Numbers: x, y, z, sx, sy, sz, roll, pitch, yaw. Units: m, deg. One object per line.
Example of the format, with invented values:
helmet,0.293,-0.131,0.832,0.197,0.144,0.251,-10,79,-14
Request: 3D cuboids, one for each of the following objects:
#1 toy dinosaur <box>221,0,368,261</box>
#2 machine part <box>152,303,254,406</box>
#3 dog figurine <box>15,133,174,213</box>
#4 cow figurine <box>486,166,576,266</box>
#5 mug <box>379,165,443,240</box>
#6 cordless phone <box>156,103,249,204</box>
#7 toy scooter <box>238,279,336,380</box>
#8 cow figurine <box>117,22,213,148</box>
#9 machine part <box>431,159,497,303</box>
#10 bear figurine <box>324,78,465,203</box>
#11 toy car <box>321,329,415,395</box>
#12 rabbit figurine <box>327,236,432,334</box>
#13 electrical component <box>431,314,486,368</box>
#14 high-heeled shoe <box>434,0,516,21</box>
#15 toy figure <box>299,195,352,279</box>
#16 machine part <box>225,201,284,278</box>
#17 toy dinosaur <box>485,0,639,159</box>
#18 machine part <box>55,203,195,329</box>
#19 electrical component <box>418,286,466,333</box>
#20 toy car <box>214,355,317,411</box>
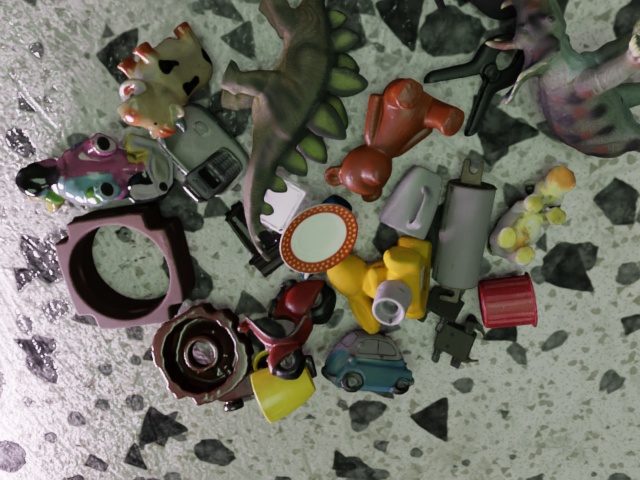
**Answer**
toy dinosaur,-0.046,-0.207,0.794,0.198,0.105,0.471,23,98,-6
machine part,-0.206,0.201,0.959,0.179,0.056,0.179,0,89,9
dog figurine,-0.370,-0.100,0.874,0.219,0.191,0.108,-7,91,36
cow figurine,0.335,-0.041,0.856,0.068,0.098,0.167,38,88,-3
mug,0.151,-0.063,0.850,0.081,0.109,0.107,21,96,-4
cordless phone,-0.192,-0.122,0.809,0.089,0.184,0.146,-38,102,19
toy scooter,-0.062,0.136,0.919,0.135,0.075,0.184,20,66,21
cow figurine,-0.222,-0.221,0.778,0.085,0.195,0.127,-26,113,38
machine part,0.233,-0.010,0.872,0.079,0.079,0.243,6,107,2
bear figurine,0.102,-0.141,0.813,0.120,0.132,0.195,28,102,-24
toy car,0.087,0.209,0.944,0.162,0.109,0.102,6,91,-7
rabbit figurine,0.095,0.066,0.904,0.173,0.122,0.162,7,119,16
electrical component,0.248,0.180,0.954,0.078,0.045,0.102,18,108,28
high-heeled shoe,0.238,-0.397,0.765,0.249,0.086,0.145,-11,77,-10
toy figure,0.000,-0.002,0.899,0.058,0.064,0.154,43,115,27
machine part,-0.111,-0.003,0.919,0.084,0.039,0.138,-31,105,18
toy dinosaur,0.396,-0.192,0.774,0.192,0.131,0.404,-17,135,42
machine part,-0.329,0.043,0.924,0.201,0.087,0.201,-8,106,6
electrical component,0.212,0.110,0.930,0.063,0.021,0.094,32,82,9
toy car,-0.104,0.254,0.995,0.202,0.053,0.089,-17,86,8
